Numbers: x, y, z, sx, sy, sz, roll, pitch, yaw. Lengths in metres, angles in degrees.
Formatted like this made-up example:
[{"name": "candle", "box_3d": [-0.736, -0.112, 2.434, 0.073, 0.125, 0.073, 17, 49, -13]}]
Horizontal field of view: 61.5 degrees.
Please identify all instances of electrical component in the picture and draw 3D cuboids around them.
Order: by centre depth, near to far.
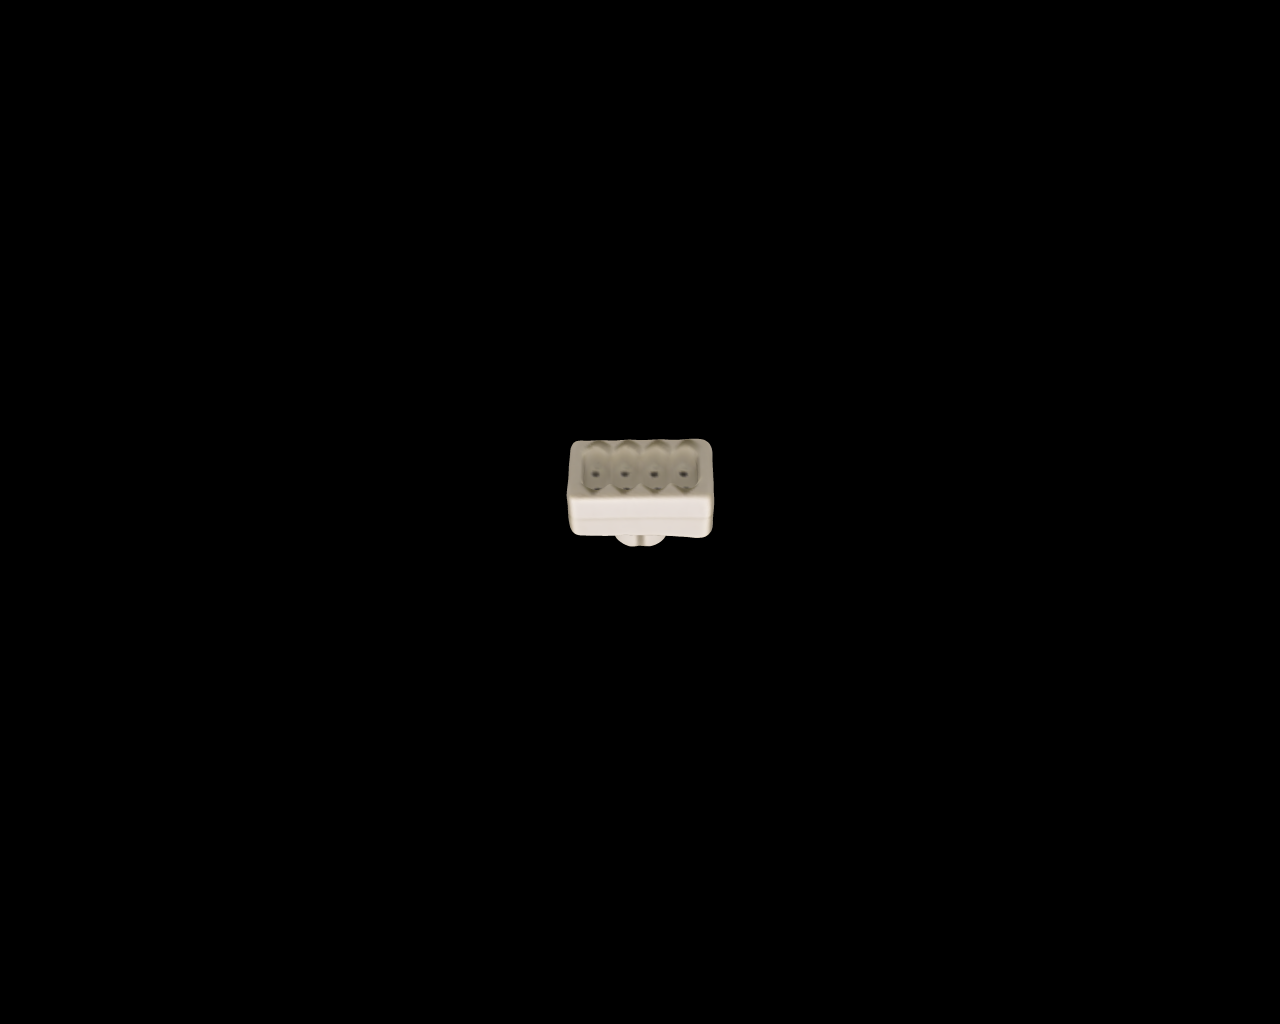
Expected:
[{"name": "electrical component", "box_3d": [0.001, -0.003, 0.650, 0.083, 0.047, 0.075, 0, -39, 0]}]
